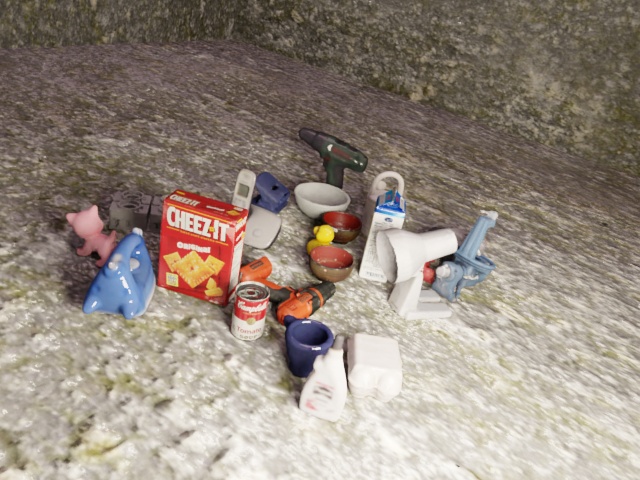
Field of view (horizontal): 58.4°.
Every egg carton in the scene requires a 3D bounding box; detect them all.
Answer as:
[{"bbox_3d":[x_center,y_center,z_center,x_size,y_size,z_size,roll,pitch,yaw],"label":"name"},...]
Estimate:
[{"bbox_3d":[0.103,0.241,1.098,0.107,0.069,0.150,10,28,-5],"label":"egg carton"}]

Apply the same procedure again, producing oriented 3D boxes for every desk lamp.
[{"bbox_3d":[0.218,0.069,1.307,0.204,0.213,0.117,0,30,-22],"label":"desk lamp"}]

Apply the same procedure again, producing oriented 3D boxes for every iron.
[{"bbox_3d":[-0.395,0.048,1.174,0.118,0.141,0.258,9,28,-6],"label":"iron"}]

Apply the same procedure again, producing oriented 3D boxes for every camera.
[{"bbox_3d":[0.373,0.007,1.604,0.144,0.101,0.136,-13,37,-39],"label":"camera"}]

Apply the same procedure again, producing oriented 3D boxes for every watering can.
[{"bbox_3d":[0.178,-0.111,1.643,0.101,0.194,0.172,-4,32,-27],"label":"watering can"}]

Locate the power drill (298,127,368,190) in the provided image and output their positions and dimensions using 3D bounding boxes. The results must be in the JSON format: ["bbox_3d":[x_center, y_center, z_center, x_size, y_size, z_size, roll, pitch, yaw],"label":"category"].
[{"bbox_3d":[0.026,-0.224,1.775,0.229,0.208,0.076,16,28,7],"label":"power drill"}]

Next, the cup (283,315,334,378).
[{"bbox_3d":[-0.035,0.204,1.083,0.092,0.095,0.117,-15,39,-41],"label":"cup"}]

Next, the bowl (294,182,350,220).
[{"bbox_3d":[0.002,-0.104,1.687,0.167,0.075,0.167,10,28,-5],"label":"bowl"}]

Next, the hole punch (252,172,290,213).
[{"bbox_3d":[-0.142,-0.142,1.681,0.101,0.091,0.109,18,28,10],"label":"hole punch"}]

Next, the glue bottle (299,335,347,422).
[{"bbox_3d":[0.015,0.229,0.972,0.078,0.173,0.037,15,28,6],"label":"glue bottle"}]

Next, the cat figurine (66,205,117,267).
[{"bbox_3d":[-0.501,-0.017,1.277,0.127,0.118,0.067,23,30,19],"label":"cat figurine"}]

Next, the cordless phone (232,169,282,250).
[{"bbox_3d":[-0.165,-0.078,1.454,0.147,0.185,0.094,20,29,14],"label":"cordless phone"}]

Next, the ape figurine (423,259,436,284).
[{"bbox_3d":[0.273,0.057,1.480,0.076,0.092,0.078,18,28,11],"label":"ape figurine"}]

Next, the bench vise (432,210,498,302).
[{"bbox_3d":[0.375,0.041,1.416,0.121,0.220,0.208,24,30,21],"label":"bench vise"}]

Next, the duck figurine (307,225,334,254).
[{"bbox_3d":[0.014,0.005,1.478,0.078,0.086,0.104,-10,35,-35],"label":"duck figurine"}]
